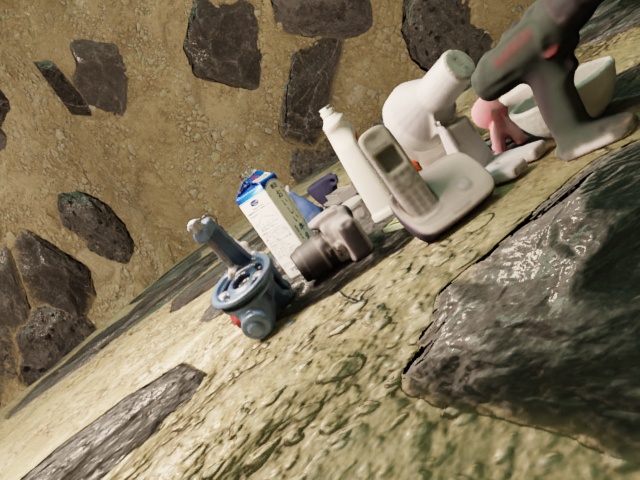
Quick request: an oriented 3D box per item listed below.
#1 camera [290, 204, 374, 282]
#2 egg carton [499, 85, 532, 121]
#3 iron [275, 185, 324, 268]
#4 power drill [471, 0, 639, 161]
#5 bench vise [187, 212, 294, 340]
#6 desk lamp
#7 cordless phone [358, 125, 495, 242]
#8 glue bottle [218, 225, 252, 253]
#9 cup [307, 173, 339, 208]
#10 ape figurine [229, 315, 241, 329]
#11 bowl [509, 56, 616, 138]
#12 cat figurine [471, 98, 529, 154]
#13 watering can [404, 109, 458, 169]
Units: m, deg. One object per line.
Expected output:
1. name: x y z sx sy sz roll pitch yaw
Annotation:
1. camera: 0.010 0.004 1.037 0.137 0.101 0.143 -35 10 -2
2. egg carton: 0.422 -0.279 1.129 0.150 0.069 0.107 -31 11 21
3. iron: -0.088 -0.044 1.463 0.118 0.141 0.259 -29 11 29
4. power drill: 0.326 -0.221 0.758 0.229 0.208 0.076 -25 14 43
5. bench vise: -0.145 0.049 0.977 0.121 0.220 0.207 -35 10 -3
6. desk lamp: 0.222 -0.189 0.931 0.118 0.213 0.202 -40 11 -27
7. cordless phone: 0.153 -0.105 0.840 0.148 0.185 0.094 -36 10 -10
8. glue bottle: -0.168 0.039 1.234 0.078 0.173 0.037 -41 12 -31
9. cup: 0.030 -0.139 1.667 0.117 0.095 0.092 -23 15 48
10. ape figurine: -0.145 0.112 1.051 0.076 0.092 0.078 -23 15 49
11. bowl: 0.387 -0.209 0.892 0.167 0.075 0.167 -33 10 7
12. cat figurine: 0.321 -0.225 1.059 0.067 0.118 0.128 -31 10 16
13. watering can: 0.223 -0.253 1.287 0.173 0.194 0.100 -38 11 -19
